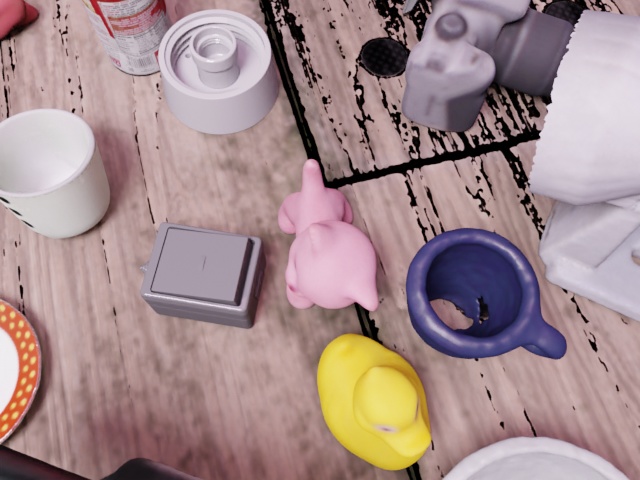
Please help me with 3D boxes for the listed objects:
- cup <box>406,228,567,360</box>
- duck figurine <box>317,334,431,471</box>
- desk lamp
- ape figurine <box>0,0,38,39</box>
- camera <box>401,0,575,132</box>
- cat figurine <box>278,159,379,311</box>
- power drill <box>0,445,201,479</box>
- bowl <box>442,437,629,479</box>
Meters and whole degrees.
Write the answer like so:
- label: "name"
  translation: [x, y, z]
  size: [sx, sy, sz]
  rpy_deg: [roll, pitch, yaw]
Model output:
- label: "cup"
  translation: [0.114, 0.056, 0.422]
  size: [0.117, 0.095, 0.092]
  rpy_deg: [32, 71, 11]
- label: "duck figurine"
  translation: [0.041, 0.109, 0.402]
  size: [0.077, 0.086, 0.104]
  rpy_deg: [-30, 72, -13]
- label: "desk lamp"
  translation: [0.231, -0.040, 0.401]
  size: [0.203, 0.213, 0.118]
  rpy_deg: [25, 69, 8]
- label: "ape figurine"
  translation: [-0.317, -0.234, 0.523]
  size: [0.076, 0.092, 0.077]
  rpy_deg: [-32, 72, -14]
- label: "camera"
  translation: [0.158, -0.171, 0.512]
  size: [0.136, 0.101, 0.143]
  rpy_deg: [21, 69, 6]
- label: "cat figurine"
  translation: [0.004, 0.002, 0.427]
  size: [0.067, 0.118, 0.128]
  rpy_deg: [-9, 69, -5]
- label: "power drill"
  translation: [-0.100, 0.165, 0.308]
  size: [0.229, 0.208, 0.076]
  rpy_deg: [16, 68, 5]
- label: "bowl"
  translation: [0.136, 0.216, 0.369]
  size: [0.167, 0.075, 0.167]
  rpy_deg: [1, 68, -2]
